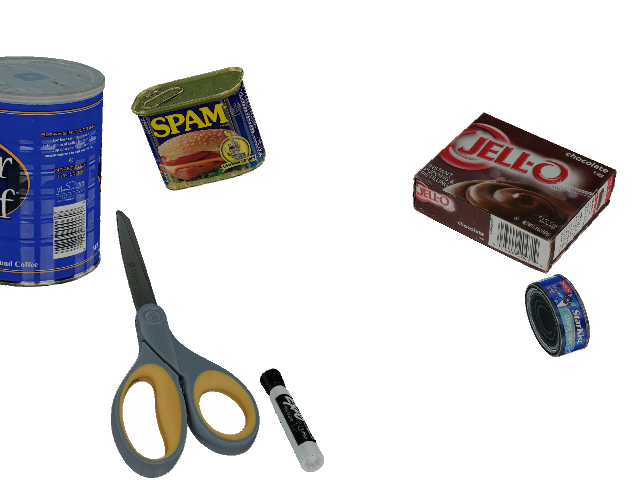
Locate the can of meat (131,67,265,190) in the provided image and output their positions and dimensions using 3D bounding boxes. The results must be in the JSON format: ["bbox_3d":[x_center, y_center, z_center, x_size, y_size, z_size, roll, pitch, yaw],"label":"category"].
[{"bbox_3d":[-0.107,-0.099,0.961,0.102,0.084,0.057,-12,30,10],"label":"can of meat"}]

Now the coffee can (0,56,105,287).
[{"bbox_3d":[-0.208,-0.051,0.765,0.103,0.140,0.103,5,23,-2],"label":"coffee can"}]

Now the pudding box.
[{"bbox_3d":[0.135,-0.036,0.751,0.114,0.039,0.089,30,55,26],"label":"pudding box"}]

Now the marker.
[{"bbox_3d":[-0.025,0.142,0.862,0.020,0.020,0.121,0,27,-21],"label":"marker"}]

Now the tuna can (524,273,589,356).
[{"bbox_3d":[0.255,0.082,1.157,0.033,0.086,0.086,-17,3,-11],"label":"tuna can"}]

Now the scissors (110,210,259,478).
[{"bbox_3d":[-0.087,0.059,0.666,0.096,0.202,0.016,10,-46,-15],"label":"scissors"}]
